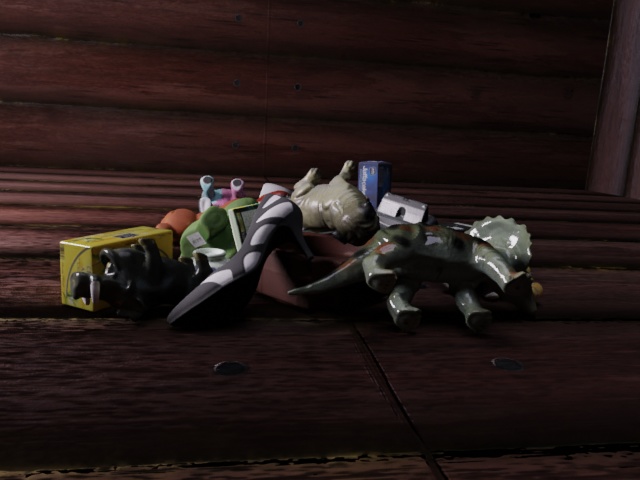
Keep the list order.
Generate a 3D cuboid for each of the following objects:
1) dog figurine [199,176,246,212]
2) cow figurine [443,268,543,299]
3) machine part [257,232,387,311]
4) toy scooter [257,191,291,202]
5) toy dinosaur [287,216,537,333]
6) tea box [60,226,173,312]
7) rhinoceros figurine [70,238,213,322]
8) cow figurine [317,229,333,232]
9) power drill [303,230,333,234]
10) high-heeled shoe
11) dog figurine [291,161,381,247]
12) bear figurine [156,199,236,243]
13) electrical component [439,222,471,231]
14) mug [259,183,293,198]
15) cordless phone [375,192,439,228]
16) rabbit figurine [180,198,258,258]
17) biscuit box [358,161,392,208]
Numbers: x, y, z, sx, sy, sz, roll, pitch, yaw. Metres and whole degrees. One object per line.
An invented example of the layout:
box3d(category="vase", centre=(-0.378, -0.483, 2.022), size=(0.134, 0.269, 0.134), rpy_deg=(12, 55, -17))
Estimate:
box3d(category="dog figurine", centre=(-0.235, -0.056, 1.327), size=(0.108, 0.191, 0.219), rpy_deg=(-1, -22, -7))
box3d(category="cow figurine", centre=(0.301, 0.050, 0.931), size=(0.168, 0.098, 0.068), rpy_deg=(8, 6, 23))
box3d(category="machine part", centre=(0.003, 0.048, 0.892), size=(0.201, 0.087, 0.201), rpy_deg=(13, 14, 40))
box3d(category="toy scooter", centre=(-0.046, -0.072, 1.133), size=(0.135, 0.075, 0.184), rpy_deg=(-18, -9, 40))
box3d(category="toy dinosaur", centre=(0.158, 0.031, 0.785), size=(0.405, 0.131, 0.192), rpy_deg=(9, 30, -8))
box3d(category="tea box", centre=(-0.305, 0.038, 0.822), size=(0.068, 0.098, 0.169), rpy_deg=(8, 14, 23))
box3d(category="rhinoceros figurine", centre=(-0.242, 0.057, 0.743), size=(0.190, 0.112, 0.073), rpy_deg=(9, -11, -37))
box3d(category="cow figurine", centre=(0.038, -0.043, 1.275), size=(0.195, 0.127, 0.085), rpy_deg=(-6, -4, 7))
box3d(category="power drill", centre=(-0.002, -0.003, 1.134), size=(0.207, 0.086, 0.232), rpy_deg=(-1, 5, -21))
box3d(category="high-heeled shoe", centre=(-0.124, 0.017, 0.770), size=(0.249, 0.086, 0.145), rpy_deg=(-25, 56, -23))
box3d(category="dog figurine", centre=(0.013, -0.043, 0.926), size=(0.172, 0.121, 0.191), rpy_deg=(-28, 23, 16))
box3d(category="bear figurine", centre=(-0.235, -0.015, 1.133), size=(0.196, 0.131, 0.120), rpy_deg=(-17, 12, -8))
box3d(category="electrical component", centre=(0.325, -0.008, 1.327), size=(0.134, 0.058, 0.115), rpy_deg=(-4, 12, -31))
box3d(category="mug", centre=(-0.115, -0.067, 1.241), size=(0.080, 0.107, 0.110), rpy_deg=(27, -14, -29))
box3d(category="cordless phone", centre=(0.209, -0.024, 1.222), size=(0.147, 0.088, 0.184), rpy_deg=(22, -7, 35))
box3d(category="rabbit figurine", centre=(-0.175, -0.010, 1.017), size=(0.159, 0.121, 0.170), rpy_deg=(-31, 12, 43))
box3d(category="biscuit box", centre=(0.132, -0.092, 1.321), size=(0.063, 0.202, 0.059), rpy_deg=(12, 16, 40))
